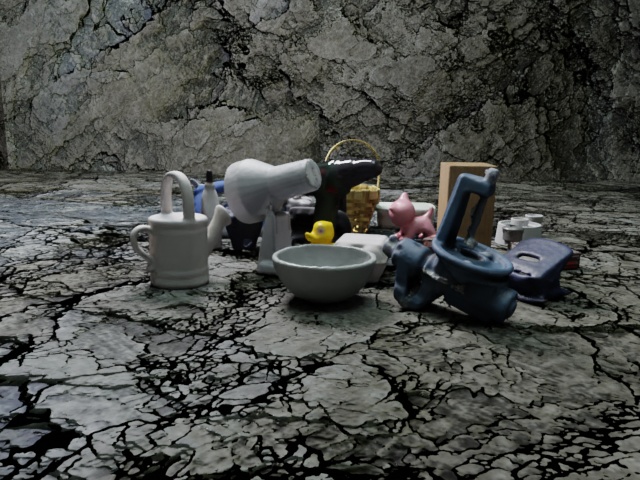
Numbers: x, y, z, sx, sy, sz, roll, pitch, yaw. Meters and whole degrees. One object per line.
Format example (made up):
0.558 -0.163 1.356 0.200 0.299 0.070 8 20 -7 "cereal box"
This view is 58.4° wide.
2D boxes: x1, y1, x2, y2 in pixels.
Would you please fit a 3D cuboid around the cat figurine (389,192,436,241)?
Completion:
0.218 -0.055 1.379 0.128 0.118 0.067 -2 12 -14 "cat figurine"

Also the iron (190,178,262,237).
-0.206 -0.085 1.431 0.259 0.141 0.118 -3 12 -18 "iron"

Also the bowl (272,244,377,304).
0.007 0.058 0.909 0.167 0.075 0.167 1 11 0 "bowl"

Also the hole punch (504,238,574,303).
0.350 0.048 0.948 0.101 0.091 0.108 -6 13 -31 "hole punch"

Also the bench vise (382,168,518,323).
0.184 0.003 0.833 0.207 0.220 0.122 5 12 18 "bench vise"

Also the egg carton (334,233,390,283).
0.077 0.030 1.066 0.107 0.069 0.150 3 12 11 "egg carton"

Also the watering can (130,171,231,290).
-0.238 -0.022 0.987 0.100 0.194 0.173 7 13 29 "watering can"

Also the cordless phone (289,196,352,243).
0.000 -0.087 1.349 0.147 0.185 0.094 5 12 17 "cordless phone"

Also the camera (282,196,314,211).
-0.084 -0.090 1.569 0.143 0.101 0.137 2 12 4 "camera"

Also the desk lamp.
-0.073 -0.046 1.070 0.202 0.213 0.118 7 13 26 "desk lamp"

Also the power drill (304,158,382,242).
0.033 -0.073 1.225 0.228 0.208 0.076 9 14 36 "power drill"

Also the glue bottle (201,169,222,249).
-0.245 -0.070 1.276 0.037 0.173 0.078 -5 13 -25 "glue bottle"

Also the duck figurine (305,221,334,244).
0.011 0.004 1.149 0.105 0.086 0.077 -7 14 -35 "duck figurine"

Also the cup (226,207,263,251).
-0.169 -0.021 1.237 0.091 0.095 0.118 4 12 16 "cup"
